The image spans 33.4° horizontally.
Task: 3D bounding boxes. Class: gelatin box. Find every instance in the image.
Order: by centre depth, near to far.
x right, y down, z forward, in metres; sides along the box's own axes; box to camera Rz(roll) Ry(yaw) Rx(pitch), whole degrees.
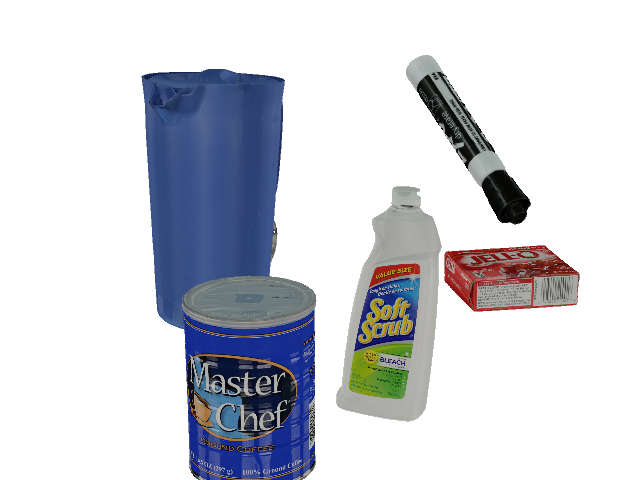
[{"bbox_3d":[0.151,0.029,0.852,0.089,0.030,0.073,-3,17,-9],"label":"gelatin box"}]

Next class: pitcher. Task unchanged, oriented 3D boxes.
[{"bbox_3d":[-0.097,-0.043,1.030,0.149,0.243,0.145,-2,14,-15],"label":"pitcher"}]

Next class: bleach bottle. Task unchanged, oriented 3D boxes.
[{"bbox_3d":[0.076,0.065,1.163,0.103,0.251,0.068,8,14,19],"label":"bleach bottle"}]

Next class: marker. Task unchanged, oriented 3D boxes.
[{"bbox_3d":[0.080,-0.056,0.581,0.020,0.121,0.020,-18,-36,-13],"label":"marker"}]

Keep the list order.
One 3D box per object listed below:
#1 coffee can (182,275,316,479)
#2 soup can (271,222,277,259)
[{"bbox_3d":[-0.054,0.109,0.834,0.103,0.140,0.103,0,16,0],"label":"coffee can"},{"bbox_3d":[-0.110,-0.002,1.248,0.102,0.068,0.068,13,4,19],"label":"soup can"}]
